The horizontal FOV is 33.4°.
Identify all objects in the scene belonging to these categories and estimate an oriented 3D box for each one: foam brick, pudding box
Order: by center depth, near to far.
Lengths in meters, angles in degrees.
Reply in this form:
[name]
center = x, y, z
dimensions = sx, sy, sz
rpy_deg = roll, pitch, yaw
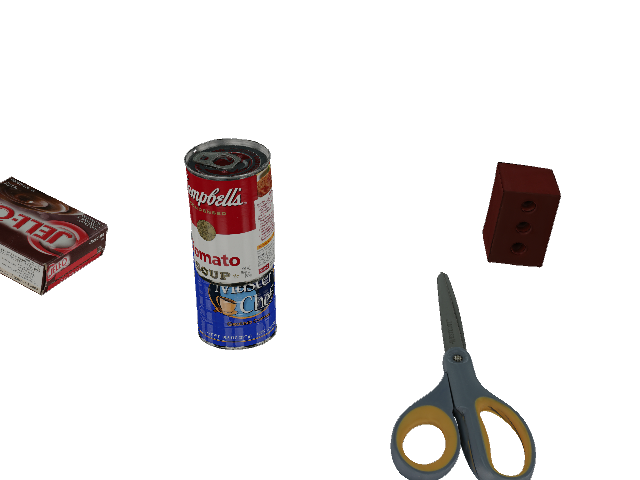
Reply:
[pudding box]
center = -0.260, -0.006, 0.943
dimensions = 0.113, 0.039, 0.089
rpy_deg = 24, 31, 16
[foam brick]
center = 0.182, -0.024, 0.971
dimensions = 0.053, 0.078, 0.051
rpy_deg = 6, 32, -1

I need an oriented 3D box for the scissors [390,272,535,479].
[scissors]
center = 0.075, 0.090, 0.703
dimensions = 0.096, 0.016, 0.202
rpy_deg = -10, 38, -12

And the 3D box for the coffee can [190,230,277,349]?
[coffee can]
center = -0.108, 0.051, 1.344
dimensions = 0.103, 0.140, 0.103
rpy_deg = -1, 25, 0

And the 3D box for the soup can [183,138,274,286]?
[soup can]
center = -0.072, -0.023, 0.862
dimensions = 0.068, 0.102, 0.068
rpy_deg = -1, 31, 0
